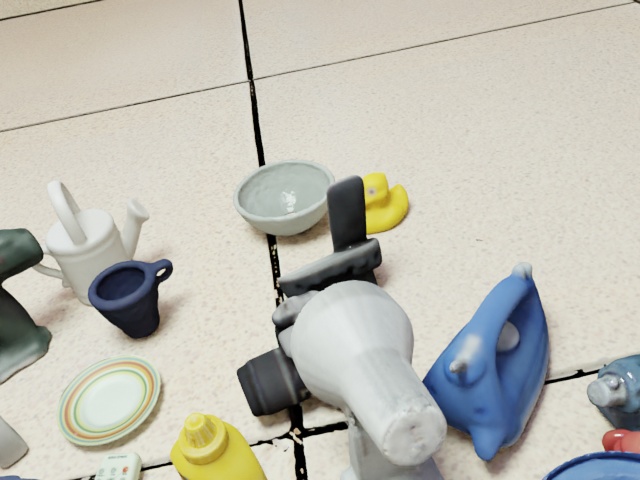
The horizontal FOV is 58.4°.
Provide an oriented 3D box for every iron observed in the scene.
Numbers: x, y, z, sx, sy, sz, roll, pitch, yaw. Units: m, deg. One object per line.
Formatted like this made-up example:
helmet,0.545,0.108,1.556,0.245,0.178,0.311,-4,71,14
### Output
iron,0.198,0.103,0.639,0.118,0.142,0.259,18,48,30

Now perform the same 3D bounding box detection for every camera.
camera,-0.033,0.138,0.682,0.137,0.101,0.142,-21,41,-12

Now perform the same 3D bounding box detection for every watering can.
watering can,-0.342,-0.007,0.849,0.100,0.194,0.173,28,53,37

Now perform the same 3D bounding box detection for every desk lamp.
desk lamp,0.061,0.170,0.534,0.118,0.214,0.202,-20,41,-10

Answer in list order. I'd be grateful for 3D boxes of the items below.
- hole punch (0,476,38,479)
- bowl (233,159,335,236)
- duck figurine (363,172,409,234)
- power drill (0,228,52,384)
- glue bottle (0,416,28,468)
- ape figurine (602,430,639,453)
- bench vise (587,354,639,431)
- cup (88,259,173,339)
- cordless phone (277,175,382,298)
hole punch,-0.343,0.286,0.583,0.108,0.091,0.101,-5,40,7
bowl,-0.053,-0.058,0.938,0.167,0.075,0.167,-6,40,5
duck figurine,0.093,-0.069,0.909,0.105,0.086,0.077,-29,43,-21
power drill,-0.457,0.093,0.745,0.075,0.209,0.230,28,53,37
glue bottle,-0.398,0.188,0.648,0.077,0.173,0.037,23,51,34
ape figurine,0.293,0.209,0.532,0.076,0.092,0.078,15,46,28
bench vise,0.362,0.099,0.545,0.208,0.220,0.121,-34,45,-25
cup,-0.250,0.083,0.799,0.118,0.095,0.091,-32,44,-23
cordless phone,0.007,0.003,0.766,0.148,0.185,0.094,-25,42,-17
